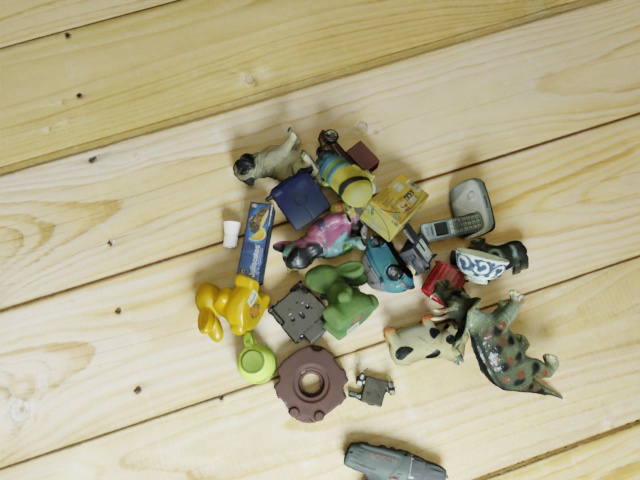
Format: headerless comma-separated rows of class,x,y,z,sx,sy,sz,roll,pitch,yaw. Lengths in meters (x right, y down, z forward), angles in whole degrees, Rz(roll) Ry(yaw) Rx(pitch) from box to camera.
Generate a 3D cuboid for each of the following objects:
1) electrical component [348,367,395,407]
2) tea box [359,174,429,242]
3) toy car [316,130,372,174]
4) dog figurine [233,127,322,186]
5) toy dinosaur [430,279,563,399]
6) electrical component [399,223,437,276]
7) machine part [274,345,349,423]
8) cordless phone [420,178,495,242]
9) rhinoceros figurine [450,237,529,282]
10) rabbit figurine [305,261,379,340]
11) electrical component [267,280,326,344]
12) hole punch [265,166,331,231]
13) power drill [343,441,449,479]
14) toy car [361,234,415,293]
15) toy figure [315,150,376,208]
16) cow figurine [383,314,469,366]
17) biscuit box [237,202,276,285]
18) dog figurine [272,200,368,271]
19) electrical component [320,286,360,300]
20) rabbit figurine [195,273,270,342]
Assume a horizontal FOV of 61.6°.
electrical component,0.125,0.346,1.258,0.102,0.045,0.078,21,75,6
tea box,0.185,-0.082,1.320,0.098,0.068,0.169,41,47,11
toy car,0.055,-0.194,1.375,0.053,0.089,0.202,-34,79,-27
dog figurine,-0.109,-0.172,1.378,0.190,0.121,0.172,-34,74,6
toy dinosaur,0.405,0.252,1.203,0.192,0.131,0.404,-35,95,-16
electrical component,0.228,0.020,1.308,0.119,0.048,0.075,48,45,-14
machine part,-0.020,0.334,1.256,0.179,0.056,0.179,0,74,-1
cordless phone,0.334,-0.068,1.350,0.184,0.088,0.146,-11,76,1
rhinoceros figurine,0.419,0.044,1.324,0.190,0.073,0.112,-7,77,-2
rabbit figurine,0.042,0.113,1.231,0.159,0.121,0.170,-38,66,-9
electrical component,-0.043,0.182,1.295,0.115,0.058,0.134,-43,79,-8
hole punch,-0.047,-0.097,1.304,0.142,0.092,0.115,-34,115,0
power drill,0.147,0.563,1.184,0.232,0.086,0.207,21,80,7
toy car,0.151,0.070,1.305,0.103,0.109,0.162,-38,69,15
toy figure,0.055,-0.146,1.292,0.089,0.082,0.180,-26,59,-33
cow figurine,0.258,0.245,1.266,0.195,0.085,0.127,-15,70,-6
biscuit box,-0.158,0.010,1.337,0.059,0.062,0.202,8,75,3
dog figurine,-0.003,-0.004,1.321,0.219,0.192,0.108,-23,113,19
electrical component,0.051,0.131,1.326,0.094,0.021,0.063,14,76,3
rabbit figurine,-0.227,0.161,1.280,0.173,0.121,0.162,14,70,25
